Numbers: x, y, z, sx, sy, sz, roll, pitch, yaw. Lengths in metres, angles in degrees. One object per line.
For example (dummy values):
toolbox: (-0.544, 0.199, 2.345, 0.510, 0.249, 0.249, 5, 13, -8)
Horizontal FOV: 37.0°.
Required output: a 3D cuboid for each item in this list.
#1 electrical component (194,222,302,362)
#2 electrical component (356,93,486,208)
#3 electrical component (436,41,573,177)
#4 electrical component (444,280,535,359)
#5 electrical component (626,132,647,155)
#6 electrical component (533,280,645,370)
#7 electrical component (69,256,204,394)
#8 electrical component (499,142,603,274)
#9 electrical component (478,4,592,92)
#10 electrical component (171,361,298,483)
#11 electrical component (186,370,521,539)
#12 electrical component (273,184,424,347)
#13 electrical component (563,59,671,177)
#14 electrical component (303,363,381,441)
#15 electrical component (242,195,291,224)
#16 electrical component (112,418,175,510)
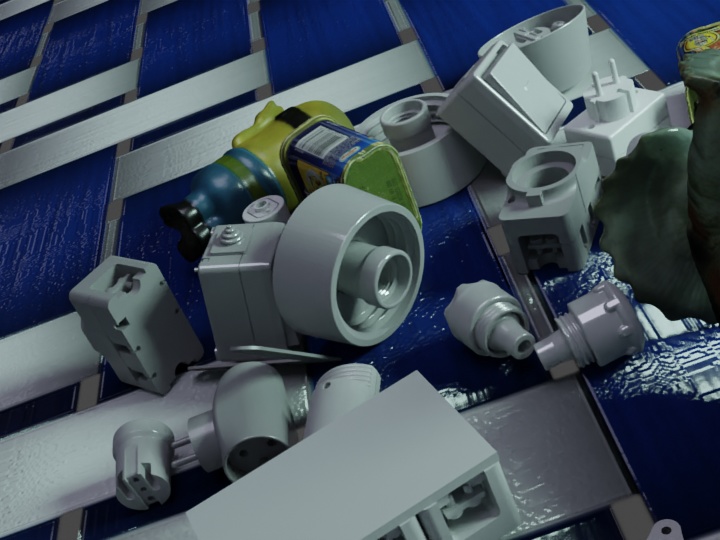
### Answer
electrical component: (-0.074, 0.010, 0.759, 0.061, 0.096, 0.061, -3, 32, 9)
electrical component: (0.045, -0.106, 0.891, 0.108, 0.060, 0.108, -16, 33, 11)
electrical component: (0.121, -0.123, 0.841, 0.061, 0.096, 0.061, -44, 8, 48)
electrical component: (0.085, 0.035, 0.678, 0.043, 0.043, 0.062, -32, 35, -14)
electrical component: (0.198, -0.059, 0.748, 0.044, 0.044, 0.065, 3, 45, 35)
electrical component: (0.135, 0.039, 0.642, 0.062, 0.048, 0.048, -28, 32, 5)
electrical component: (-0.165, 0.039, 0.786, 0.056, 0.089, 0.050, 9, 45, 41)
electrical component: (0.136, -0.048, 0.755, 0.050, 0.055, 0.089, -3, 38, 29)
electrical component: (0.155, -0.193, 0.946, 0.099, 0.064, 0.099, -16, 33, 11)
electrical component: (-0.083, 0.104, 0.682, 0.079, 0.044, 0.077, -21, 32, 3)
electrical component: (-0.003, 0.134, 0.572, 0.150, 0.061, 0.089, -30, 33, -11)
electrical component: (0.000, 0.000, 0.728, 0.060, 0.108, 0.108, 17, 49, 38)
electrical component: (0.190, -0.119, 0.805, 0.066, 0.076, 0.047, -38, 35, -22)
electrical component: (-0.010, 0.089, 0.660, 0.043, 0.043, 0.081, -13, 33, 15)
electrical component: (-0.065, -0.025, 0.838, 0.044, 0.065, 0.044, -16, 33, 11)
electrical component: (-0.140, 0.125, 0.693, 0.040, 0.040, 0.046, -20, 38, 5)
